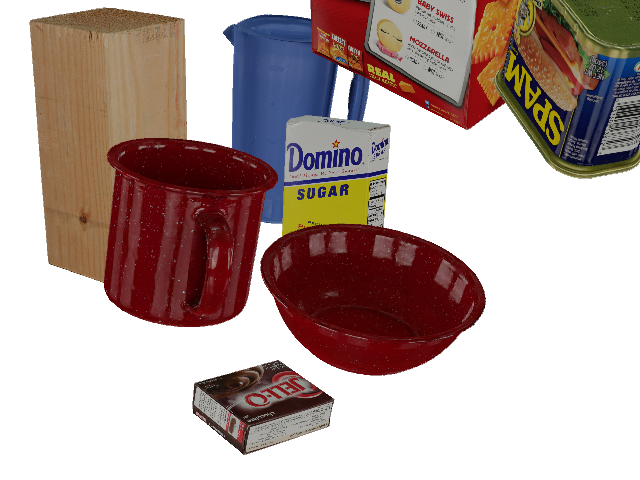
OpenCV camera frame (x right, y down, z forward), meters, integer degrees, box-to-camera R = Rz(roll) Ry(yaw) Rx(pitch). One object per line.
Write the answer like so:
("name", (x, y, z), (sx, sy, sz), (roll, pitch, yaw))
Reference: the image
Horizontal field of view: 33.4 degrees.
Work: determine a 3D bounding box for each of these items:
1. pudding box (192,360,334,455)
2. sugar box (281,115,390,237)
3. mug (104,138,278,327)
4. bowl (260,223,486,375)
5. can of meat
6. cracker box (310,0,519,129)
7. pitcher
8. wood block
("pudding box", (-0.057, 0.164, 1.061), (0.113, 0.039, 0.090), (-13, 29, -40))
("sugar box", (0.012, -0.023, 0.990), (0.093, 0.176, 0.048), (10, 17, 30))
("mug", (-0.070, 0.000, 0.579), (0.093, 0.081, 0.117), (1, 22, -26))
("bowl", (0.034, 0.049, 0.768), (0.162, 0.055, 0.162), (6, 28, -4))
("can of meat", (0.143, -0.099, 0.582), (0.057, 0.084, 0.102), (-10, 48, -15))
("cracker box", (0.071, -0.211, 0.783), (0.164, 0.214, 0.072), (32, 52, 31))
("pitcher", (-0.039, -0.146, 1.309), (0.144, 0.243, 0.149), (-6, 27, -25))
("wood block", (-0.170, -0.079, 0.878), (0.091, 0.206, 0.090), (16, 25, 31))
